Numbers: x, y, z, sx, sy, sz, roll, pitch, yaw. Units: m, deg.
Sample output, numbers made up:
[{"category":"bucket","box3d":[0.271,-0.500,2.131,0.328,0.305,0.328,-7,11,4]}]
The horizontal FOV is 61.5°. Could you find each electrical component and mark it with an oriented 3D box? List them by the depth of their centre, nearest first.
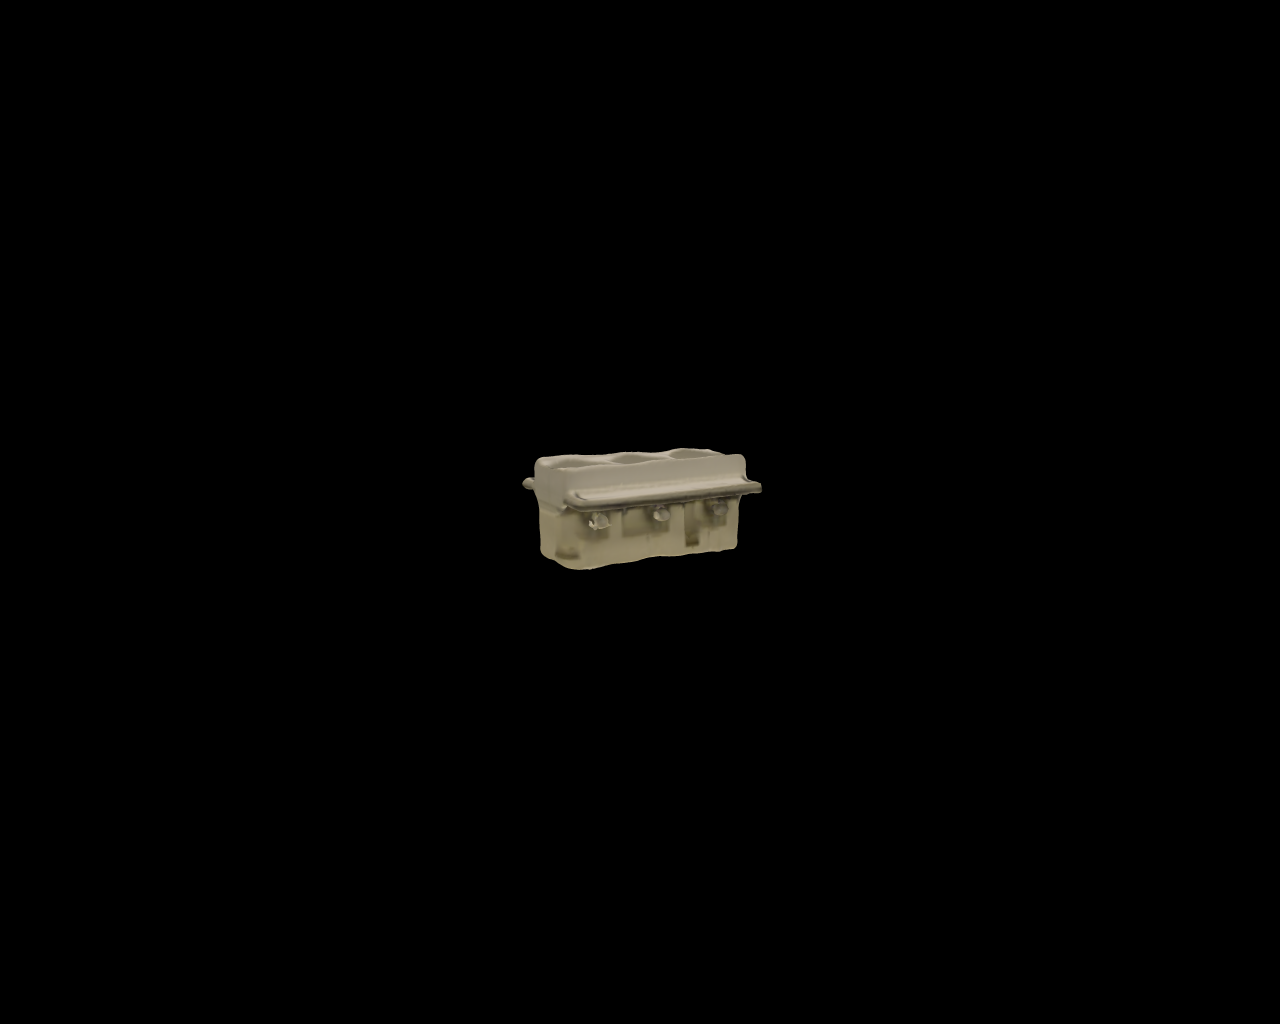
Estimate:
[{"category":"electrical component","box3d":[0.001,-0.003,0.650,0.121,0.063,0.079,-5,12,-28]}]
